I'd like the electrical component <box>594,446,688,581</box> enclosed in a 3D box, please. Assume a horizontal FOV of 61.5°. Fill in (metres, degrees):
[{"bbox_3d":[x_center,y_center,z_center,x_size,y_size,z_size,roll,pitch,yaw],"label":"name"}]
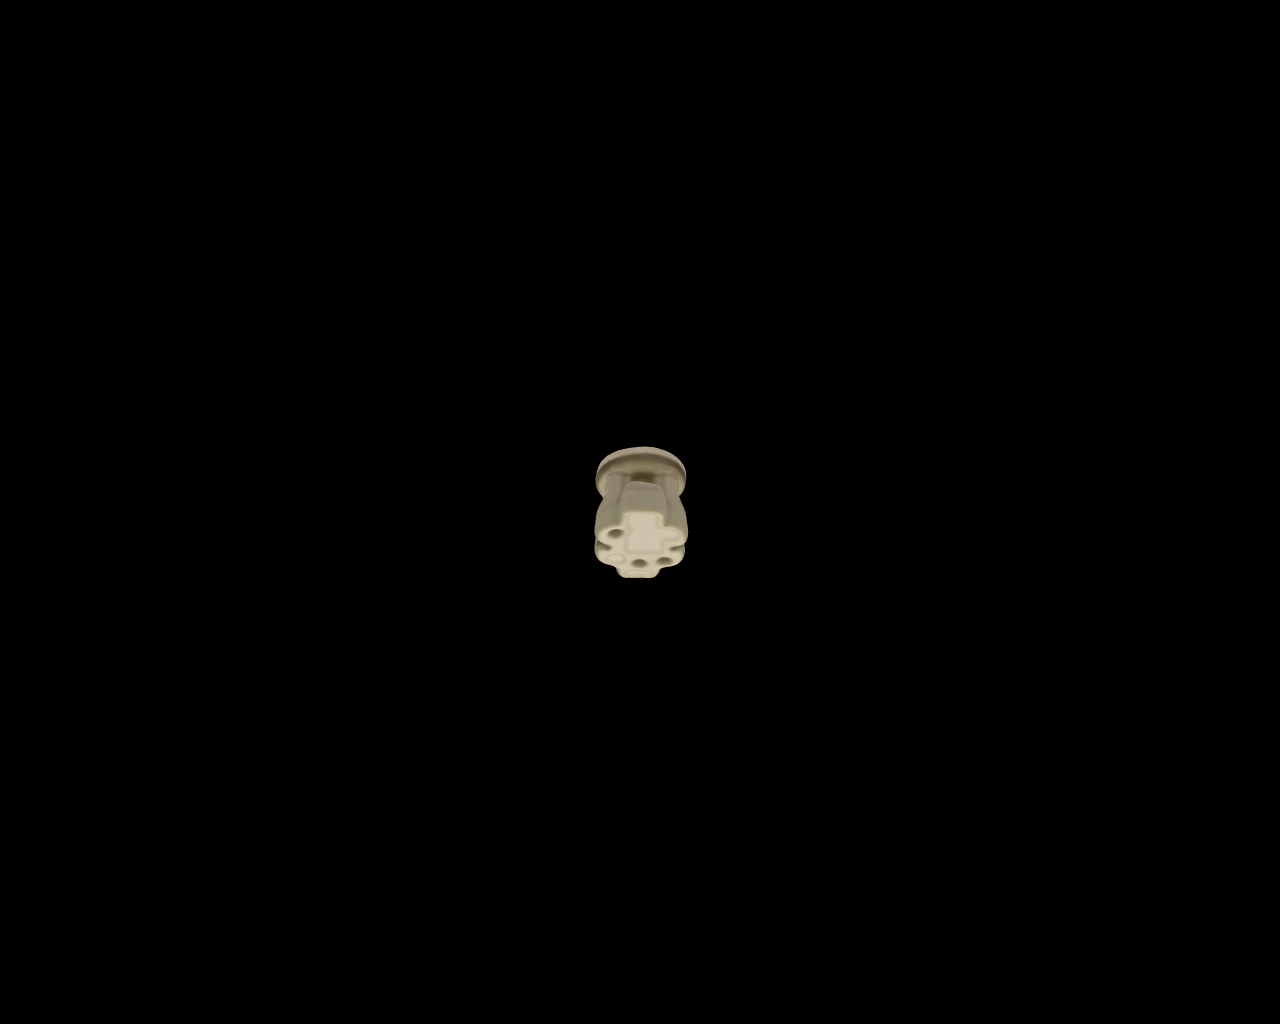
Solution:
[{"bbox_3d":[0.001,-0.003,0.650,0.058,0.057,0.078,1,-34,-2],"label":"electrical component"}]
